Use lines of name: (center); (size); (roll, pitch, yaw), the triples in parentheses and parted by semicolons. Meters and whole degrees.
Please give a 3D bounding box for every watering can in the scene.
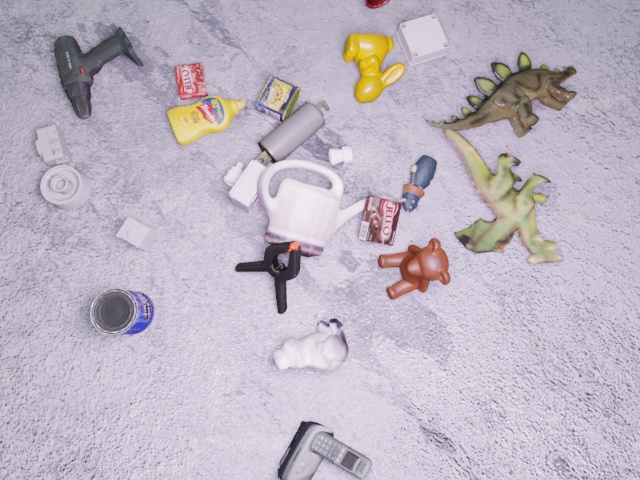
watering can: (0.004, -0.063, 1.254); (0.346, 0.224, 0.104); (17, 2, -21)

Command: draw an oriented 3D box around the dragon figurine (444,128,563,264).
dragon figurine: (0.433, -0.081, 1.292); (0.411, 0.243, 0.121); (32, -3, 5)

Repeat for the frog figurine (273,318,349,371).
frog figurine: (-0.019, 0.260, 1.174); (0.161, 0.121, 0.137); (-34, 22, -27)
